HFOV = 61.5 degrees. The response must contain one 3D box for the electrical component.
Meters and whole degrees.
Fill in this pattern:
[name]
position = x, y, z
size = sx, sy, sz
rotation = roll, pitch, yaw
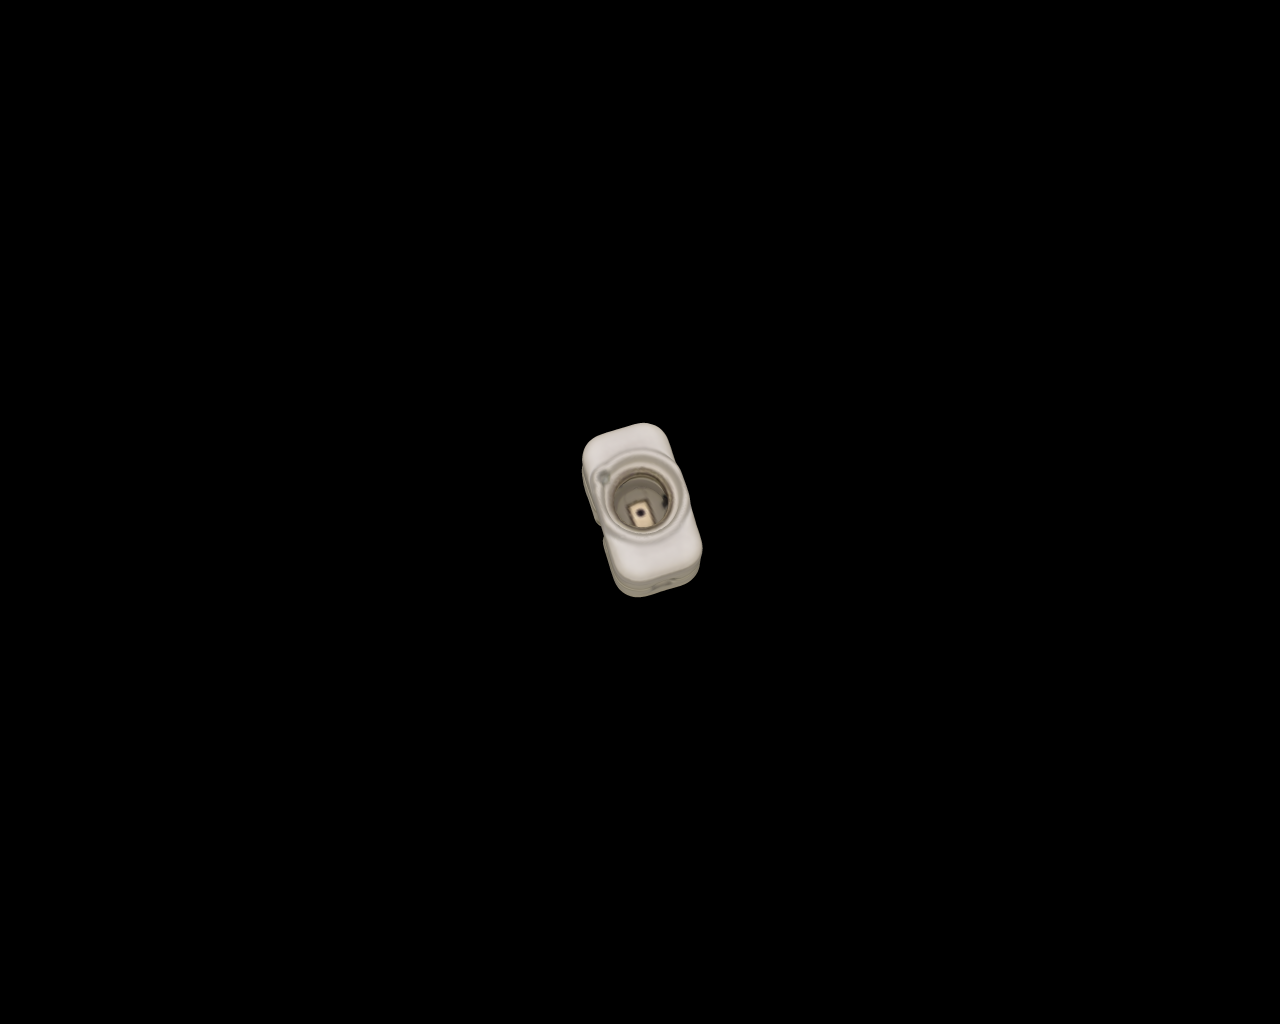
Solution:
[electrical component]
position = 0.001, -0.003, 0.650
size = 0.054, 0.095, 0.059
rotation = -17, -15, -5
